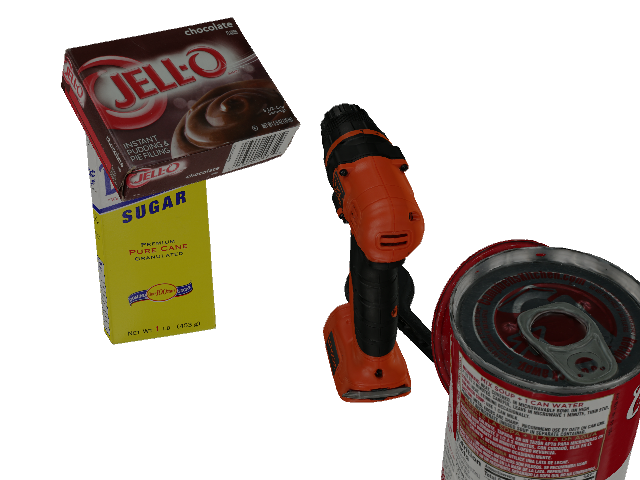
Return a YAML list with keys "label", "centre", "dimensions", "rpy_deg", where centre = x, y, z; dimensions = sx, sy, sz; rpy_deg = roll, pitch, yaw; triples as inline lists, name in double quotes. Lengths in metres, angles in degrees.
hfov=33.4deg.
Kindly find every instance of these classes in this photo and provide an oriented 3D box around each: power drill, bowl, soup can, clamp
- label: "power drill"
  centre: [0.031, 0.010, 0.788]
  dimensions: [0.057, 0.188, 0.184]
  rpy_deg: [-5, 32, -6]
- label: "bowl"
  centre: [0.176, 0.081, 0.895]
  dimensions: [0.161, 0.162, 0.055]
  rpy_deg: [0, 4, -22]
- label: "soup can"
  centre: [0.077, 0.063, 0.378]
  dimensions: [0.068, 0.102, 0.068]
  rpy_deg: [-1, 39, 1]
- label: "clamp"
  centre: [0.078, 0.076, 1.193]
  dimensions: [0.120, 0.171, 0.039]
  rpy_deg: [7, -42, 1]

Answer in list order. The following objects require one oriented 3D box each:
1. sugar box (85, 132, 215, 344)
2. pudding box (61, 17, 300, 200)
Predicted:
- label: "sugar box"
  centre: [-0.141, -0.008, 0.895]
  dimensions: [0.093, 0.176, 0.048]
  rpy_deg: [-8, 17, -20]
- label: "pudding box"
  centre: [-0.083, -0.079, 0.625]
  dimensions: [0.113, 0.090, 0.039]
  rpy_deg: [-17, -25, -31]
